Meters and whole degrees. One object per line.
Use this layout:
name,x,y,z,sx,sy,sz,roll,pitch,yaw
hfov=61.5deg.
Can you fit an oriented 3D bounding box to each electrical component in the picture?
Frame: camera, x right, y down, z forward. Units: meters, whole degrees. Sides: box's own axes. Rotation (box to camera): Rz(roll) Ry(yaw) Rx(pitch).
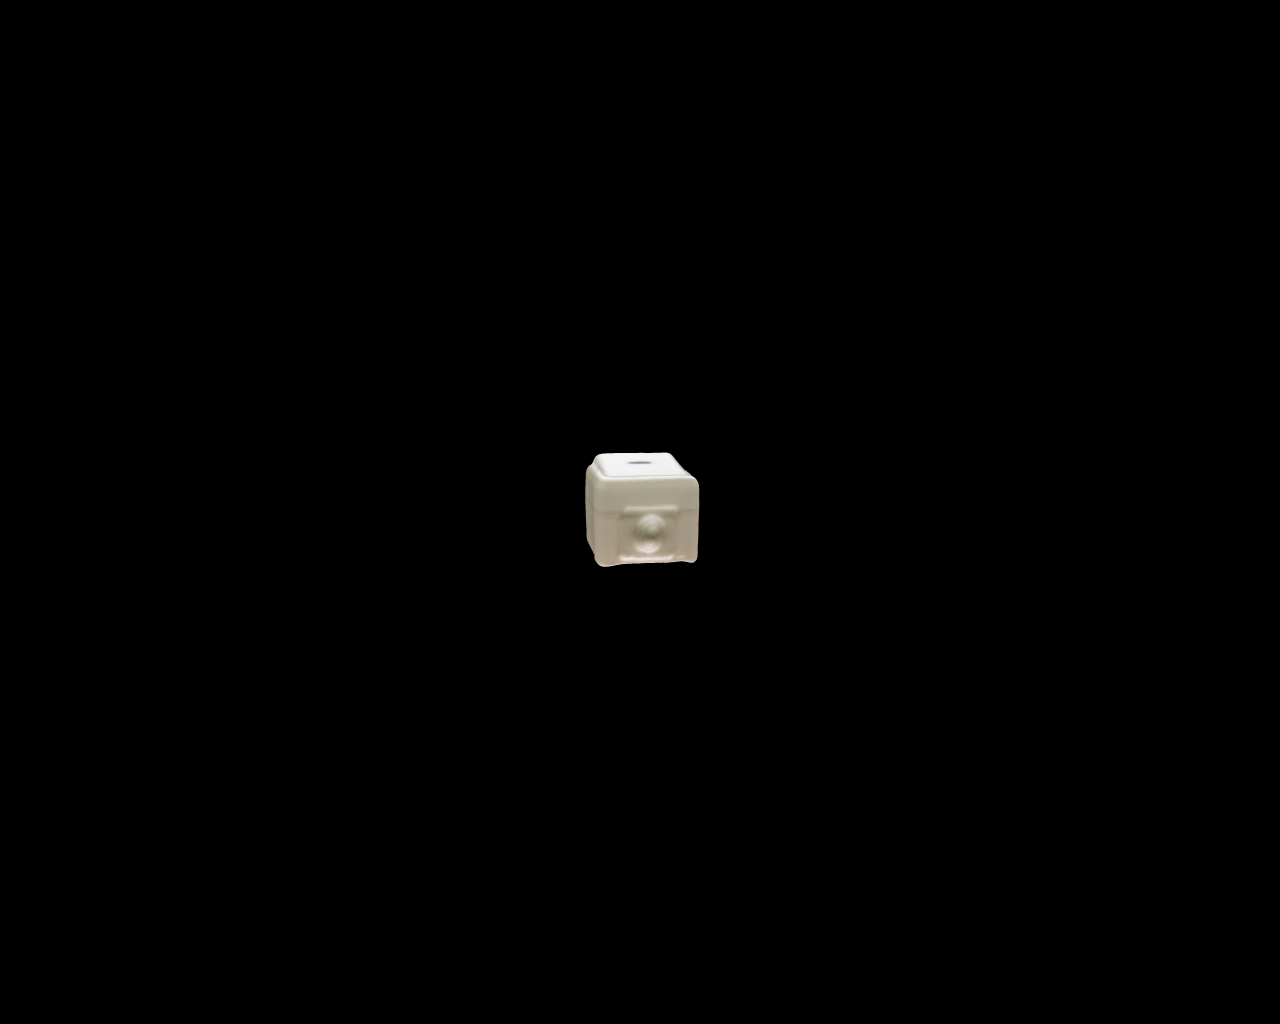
electrical component,0.001,-0.003,0.650,0.062,0.061,0.096,-1,9,-7
